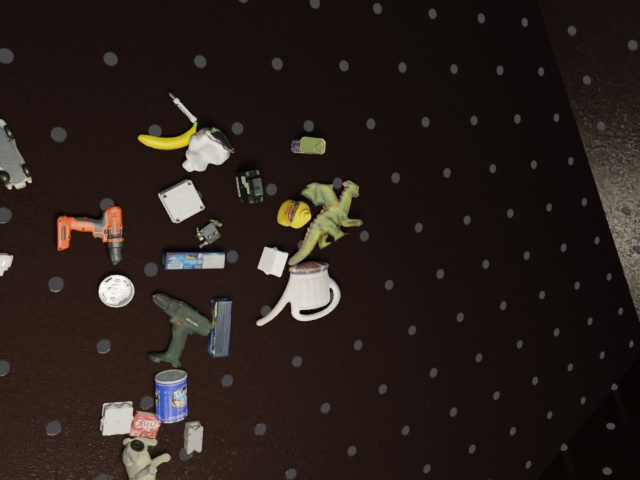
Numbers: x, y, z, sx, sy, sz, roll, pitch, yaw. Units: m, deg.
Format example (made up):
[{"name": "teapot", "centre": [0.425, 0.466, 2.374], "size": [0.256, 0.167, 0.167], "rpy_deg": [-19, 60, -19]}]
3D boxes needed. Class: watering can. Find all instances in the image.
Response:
[{"name": "watering can", "centre": [-0.076, 0.195, 1.906], "size": [0.349, 0.104, 0.223], "rpy_deg": [-7, 98, -29]}]

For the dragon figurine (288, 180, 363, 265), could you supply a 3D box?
[{"name": "dragon figurine", "centre": [0.006, -0.098, 1.947], "size": [0.414, 0.121, 0.243], "rpy_deg": [-29, 91, -25]}]

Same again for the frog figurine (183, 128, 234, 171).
[{"name": "frog figurine", "centre": [-0.380, -0.291, 1.713], "size": [0.157, 0.125, 0.136], "rpy_deg": [-40, 140, 22]}]
